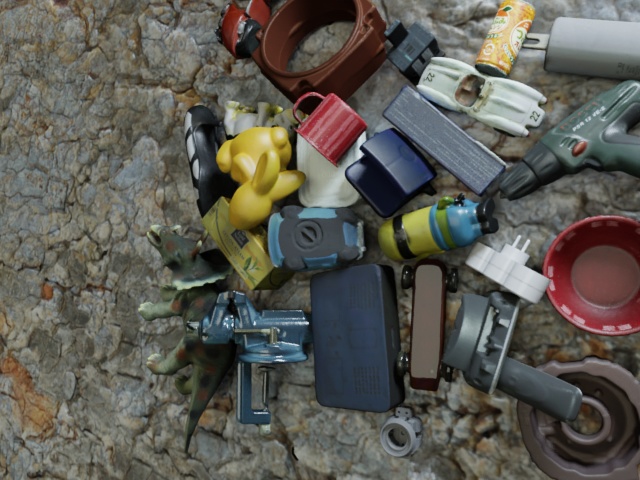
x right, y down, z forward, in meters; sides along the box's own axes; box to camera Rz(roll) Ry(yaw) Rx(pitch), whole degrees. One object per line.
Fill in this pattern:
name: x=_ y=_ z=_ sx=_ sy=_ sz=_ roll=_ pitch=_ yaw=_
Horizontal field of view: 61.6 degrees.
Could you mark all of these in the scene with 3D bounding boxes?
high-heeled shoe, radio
high-heeled shoe: x=-0.233 y=-0.137 z=1.051 sx=0.145 sy=0.086 sz=0.248 roll=16 pitch=103 yaw=48
radio: x=0.058 y=0.157 z=0.879 sx=0.131 sy=0.073 sz=0.229 roll=-7 pitch=81 yaw=26

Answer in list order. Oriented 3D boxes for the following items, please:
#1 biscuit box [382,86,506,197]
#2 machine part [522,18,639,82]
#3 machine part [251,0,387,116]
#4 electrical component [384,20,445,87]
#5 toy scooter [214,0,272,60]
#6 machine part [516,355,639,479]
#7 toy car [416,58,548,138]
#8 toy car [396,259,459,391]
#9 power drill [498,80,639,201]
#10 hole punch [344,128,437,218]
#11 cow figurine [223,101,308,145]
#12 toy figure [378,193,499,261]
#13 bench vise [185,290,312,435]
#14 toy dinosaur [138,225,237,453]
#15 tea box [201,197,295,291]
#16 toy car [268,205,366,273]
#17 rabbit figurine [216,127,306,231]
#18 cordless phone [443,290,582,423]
biscuit box: x=0.191 y=-0.154 z=0.833 sx=0.203 sy=0.059 sz=0.063 roll=44 pitch=105 yaw=12
machine part: x=0.408 y=-0.262 z=0.747 sx=0.243 sy=0.079 sz=0.079 roll=17 pitch=93 yaw=25
machine part: x=-0.002 y=-0.331 z=0.913 sx=0.201 sy=0.087 sz=0.201 roll=-45 pitch=57 yaw=5
electrical component: x=0.146 y=-0.302 z=0.852 sx=0.075 sy=0.119 sz=0.048 roll=-45 pitch=69 yaw=12
toy scooter: x=-0.151 y=-0.441 z=1.031 sx=0.135 sy=0.075 sz=0.183 roll=25 pitch=93 yaw=25
machine part: x=0.361 y=0.245 z=0.736 sx=0.180 sy=0.056 sz=0.179 roll=-2 pitch=85 yaw=26
toy car: x=0.247 y=-0.221 z=0.831 sx=0.202 sy=0.056 sz=0.073 roll=31 pitch=98 yaw=25
toy car: x=0.168 y=0.130 z=0.838 sx=0.089 sy=0.053 sz=0.202 roll=1 pitch=82 yaw=17
power drill: x=0.383 y=-0.095 z=0.718 sx=0.232 sy=0.086 sz=0.207 roll=-45 pitch=36 yaw=8
hole punch: x=0.117 y=-0.114 z=0.835 sx=0.116 sy=0.092 sz=0.142 roll=-39 pitch=80 yaw=-22
cow figurine: x=-0.102 y=-0.203 z=0.988 sx=0.168 sy=0.068 sz=0.098 roll=10 pitch=96 yaw=29
toy figure: x=0.174 y=-0.019 z=0.820 sx=0.180 sy=0.089 sz=0.082 roll=-13 pitch=75 yaw=37
bench vise: x=-0.116 y=0.205 z=0.904 sx=0.224 sy=0.129 sz=0.240 roll=1 pitch=85 yaw=-17
toy dinosaur: x=-0.218 y=0.167 z=0.990 sx=0.192 sy=0.131 sz=0.404 roll=-20 pitch=83 yaw=23
tea box: x=-0.125 y=0.007 z=0.964 sx=0.068 sy=0.098 sz=0.170 roll=-47 pitch=70 yaw=16
toy car: x=-0.002 y=-0.003 z=0.903 sx=0.162 sy=0.103 sz=0.109 roll=-5 pitch=85 yaw=8
rabbit figurine: x=-0.098 y=-0.097 z=0.910 sx=0.162 sy=0.121 sz=0.173 roll=-12 pitch=54 yaw=43
cordless phone: x=0.273 y=0.152 z=0.731 sx=0.184 sy=0.088 sz=0.146 roll=19 pitch=93 yaw=52
